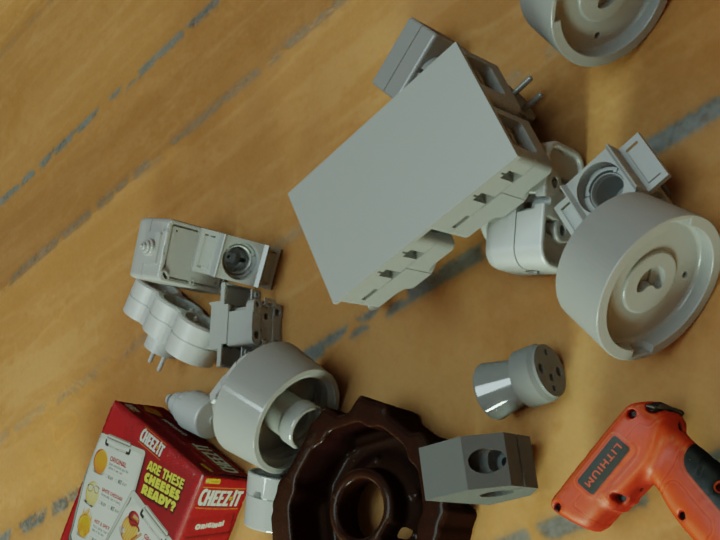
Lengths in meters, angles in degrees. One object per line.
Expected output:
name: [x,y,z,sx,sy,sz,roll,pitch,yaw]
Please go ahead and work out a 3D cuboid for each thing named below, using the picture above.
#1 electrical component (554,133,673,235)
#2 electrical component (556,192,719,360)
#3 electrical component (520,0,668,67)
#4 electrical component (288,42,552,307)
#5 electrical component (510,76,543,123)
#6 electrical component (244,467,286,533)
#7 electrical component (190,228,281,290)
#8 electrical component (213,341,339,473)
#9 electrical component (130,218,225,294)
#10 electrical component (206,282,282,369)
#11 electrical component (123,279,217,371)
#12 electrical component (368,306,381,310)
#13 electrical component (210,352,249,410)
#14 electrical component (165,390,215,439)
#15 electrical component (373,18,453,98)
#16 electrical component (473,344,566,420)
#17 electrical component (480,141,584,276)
electrical component: [0.184,-0.051,0.760,0.081,0.064,0.042,-43,52,26]
electrical component: [0.181,-0.001,0.723,0.060,0.108,0.108,42,108,47]
electrical component: [0.168,-0.211,0.789,0.108,0.108,0.060,-58,42,16]
electrical component: [0.043,-0.065,0.814,0.186,0.060,0.105,-39,60,29]
electrical component: [0.113,-0.121,0.856,0.077,0.047,0.065,-42,54,28]
electrical component: [-0.074,0.202,0.944,0.055,0.055,0.047,7,88,44]
electrical component: [-0.122,-0.012,1.034,0.064,0.081,0.042,18,92,66]
electrical component: [-0.065,0.122,0.922,0.060,0.108,0.108,27,98,38]
electrical component: [-0.185,-0.015,1.073,0.061,0.096,0.061,5,83,45]
electrical component: [-0.109,0.053,1.022,0.064,0.042,0.081,-9,74,40]
electrical component: [-0.196,0.066,1.093,0.138,0.052,0.073,33,102,43]
electrical component: [0.000,0.000,0.935,0.040,0.040,0.078,-41,55,28]
electrical component: [-0.098,0.112,0.985,0.057,0.058,0.078,-53,29,16]
electrical component: [-0.164,0.137,1.053,0.078,0.040,0.040,15,90,44]
electrical component: [0.062,-0.164,0.914,0.077,0.047,0.065,45,110,40]
electrical component: [0.119,0.083,0.800,0.055,0.045,0.045,-26,63,36]
electrical component: [0.130,-0.045,0.816,0.059,0.054,0.095,-3,77,42]
